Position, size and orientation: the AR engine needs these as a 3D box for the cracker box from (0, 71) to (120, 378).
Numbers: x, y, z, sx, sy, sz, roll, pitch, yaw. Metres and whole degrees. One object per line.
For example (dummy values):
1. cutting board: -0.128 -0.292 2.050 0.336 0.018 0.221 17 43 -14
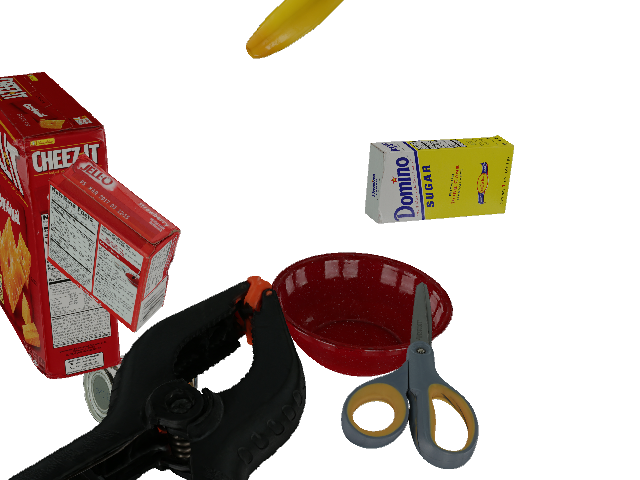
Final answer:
1. cracker box: -0.232 -0.015 0.895 0.072 0.214 0.164 -13 28 -27

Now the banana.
1. banana: 0.000 -0.222 0.925 0.070 0.037 0.197 -16 34 39

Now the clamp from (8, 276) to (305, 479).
1. clamp: -0.047 0.082 0.414 0.120 0.039 0.171 24 49 18

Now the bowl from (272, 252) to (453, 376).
1. bowl: 0.035 0.073 0.954 0.162 0.055 0.162 4 29 -2

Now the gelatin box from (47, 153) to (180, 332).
1. gelatin box: -0.121 0.002 0.616 0.030 0.073 0.089 -45 -13 -34

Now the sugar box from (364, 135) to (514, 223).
1. sugar box: 0.144 -0.074 1.296 0.176 0.093 0.048 -7 25 -22

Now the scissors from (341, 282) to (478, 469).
1. scissors: 0.052 0.085 0.736 0.096 0.016 0.202 -1 30 -10

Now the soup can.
1. soup can: -0.192 0.152 1.135 0.102 0.068 0.069 -10 6 -41
